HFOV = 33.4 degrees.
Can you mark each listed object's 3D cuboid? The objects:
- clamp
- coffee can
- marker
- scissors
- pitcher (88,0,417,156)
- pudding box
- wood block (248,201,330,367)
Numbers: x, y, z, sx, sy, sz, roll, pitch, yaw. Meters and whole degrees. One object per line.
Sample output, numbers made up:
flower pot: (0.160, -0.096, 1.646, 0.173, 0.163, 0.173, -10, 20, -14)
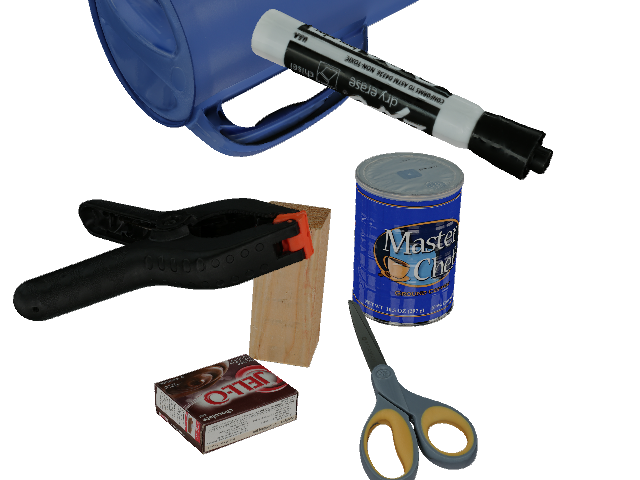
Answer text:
clamp: (-0.093, 0.009, 0.627, 0.172, 0.039, 0.120, -3, 35, 22)
coffee can: (0.083, -0.002, 1.038, 0.103, 0.140, 0.103, 1, 27, 0)
marker: (0.029, -0.054, 0.396, 0.121, 0.020, 0.020, 27, 8, 16)
scissors: (0.069, 0.113, 0.834, 0.096, 0.016, 0.201, -2, 39, 3)
pitcher: (-0.028, -0.175, 0.762, 0.242, 0.149, 0.145, -29, 42, -28)
pudding box: (-0.092, 0.157, 1.040, 0.113, 0.039, 0.090, -17, 29, -35)
wood block: (-0.044, 0.060, 1.489, 0.090, 0.206, 0.090, 8, 21, 6)
